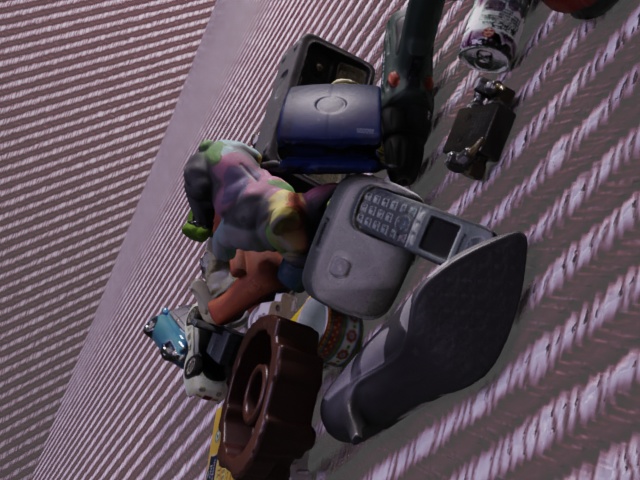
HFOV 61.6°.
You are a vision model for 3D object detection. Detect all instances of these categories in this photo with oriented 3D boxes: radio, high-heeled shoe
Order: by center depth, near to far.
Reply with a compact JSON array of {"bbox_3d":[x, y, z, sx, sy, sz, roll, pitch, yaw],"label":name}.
[{"bbox_3d":[0.091,0.092,0.493,0.248,0.086,0.145,-48,-3,2],"label":"high-heeled shoe"},{"bbox_3d":[-0.010,-0.178,0.793,0.073,0.131,0.229,-19,53,59],"label":"radio"}]

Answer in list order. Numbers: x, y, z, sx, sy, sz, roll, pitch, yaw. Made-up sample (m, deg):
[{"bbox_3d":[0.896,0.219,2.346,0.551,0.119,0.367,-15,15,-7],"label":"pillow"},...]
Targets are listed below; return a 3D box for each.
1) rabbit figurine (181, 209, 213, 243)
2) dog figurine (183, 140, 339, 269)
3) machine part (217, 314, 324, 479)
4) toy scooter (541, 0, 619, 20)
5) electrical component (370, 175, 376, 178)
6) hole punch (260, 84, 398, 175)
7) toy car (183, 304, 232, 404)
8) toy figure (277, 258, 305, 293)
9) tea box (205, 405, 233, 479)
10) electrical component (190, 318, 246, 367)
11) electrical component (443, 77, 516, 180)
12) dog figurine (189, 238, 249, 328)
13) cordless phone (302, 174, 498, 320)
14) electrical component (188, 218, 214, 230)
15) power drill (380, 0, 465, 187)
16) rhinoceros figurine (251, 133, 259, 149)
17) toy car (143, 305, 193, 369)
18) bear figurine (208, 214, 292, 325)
[{"bbox_3d":[-0.153,-0.056,1.026,0.170,0.121,0.159,-6,56,41],"label":"rabbit figurine"},{"bbox_3d":[-0.069,-0.052,0.654,0.108,0.191,0.219,-29,10,-31],"label":"dog figurine"},{"bbox_3d":[-0.054,0.165,0.568,0.179,0.056,0.179,-52,27,42],"label":"machine part"},{"bbox_3d":[0.199,-0.282,0.477,0.075,0.135,0.184,-39,39,41],"label":"toy scooter"},{"bbox_3d":[0.068,-0.042,0.661,0.063,0.021,0.094,-58,27,17],"label":"electrical component"},{"bbox_3d":[0.013,-0.118,0.579,0.116,0.142,0.092,-76,-12,-70],"label":"hole punch"},{"bbox_3d":[-0.190,0.184,0.909,0.056,0.073,0.202,-53,29,24],"label":"toy car"},{"bbox_3d":[-0.003,-0.003,0.727,0.154,0.057,0.064,-59,33,7],"label":"toy figure"},{"bbox_3d":[-0.091,0.284,0.652,0.098,0.068,0.170,-39,39,44],"label":"tea box"},{"bbox_3d":[-0.135,0.153,0.781,0.075,0.119,0.047,8,78,61],"label":"electrical component"},{"bbox_3d":[0.154,-0.111,0.526,0.102,0.045,0.078,-65,27,4],"label":"electrical component"},{"bbox_3d":[-0.168,0.090,0.942,0.190,0.121,0.172,140,149,-67],"label":"dog figurine"},{"bbox_3d":[0.080,0.023,0.539,0.184,0.088,0.146,26,96,44],"label":"cordless phone"},{"bbox_3d":[-0.147,-0.071,0.893,0.058,0.114,0.134,11,81,38],"label":"electrical component"},{"bbox_3d":[0.110,-0.201,0.583,0.207,0.086,0.232,85,-171,-60],"label":"power drill"},{"bbox_3d":[-0.053,-0.141,0.885,0.073,0.112,0.190,13,96,38],"label":"rhinoceros figurine"},{"bbox_3d":[-0.254,0.175,1.013,0.103,0.109,0.162,-53,33,-9],"label":"toy car"},{"bbox_3d":[-0.123,0.011,0.809,0.132,0.120,0.196,-42,70,27],"label":"bear figurine"}]
